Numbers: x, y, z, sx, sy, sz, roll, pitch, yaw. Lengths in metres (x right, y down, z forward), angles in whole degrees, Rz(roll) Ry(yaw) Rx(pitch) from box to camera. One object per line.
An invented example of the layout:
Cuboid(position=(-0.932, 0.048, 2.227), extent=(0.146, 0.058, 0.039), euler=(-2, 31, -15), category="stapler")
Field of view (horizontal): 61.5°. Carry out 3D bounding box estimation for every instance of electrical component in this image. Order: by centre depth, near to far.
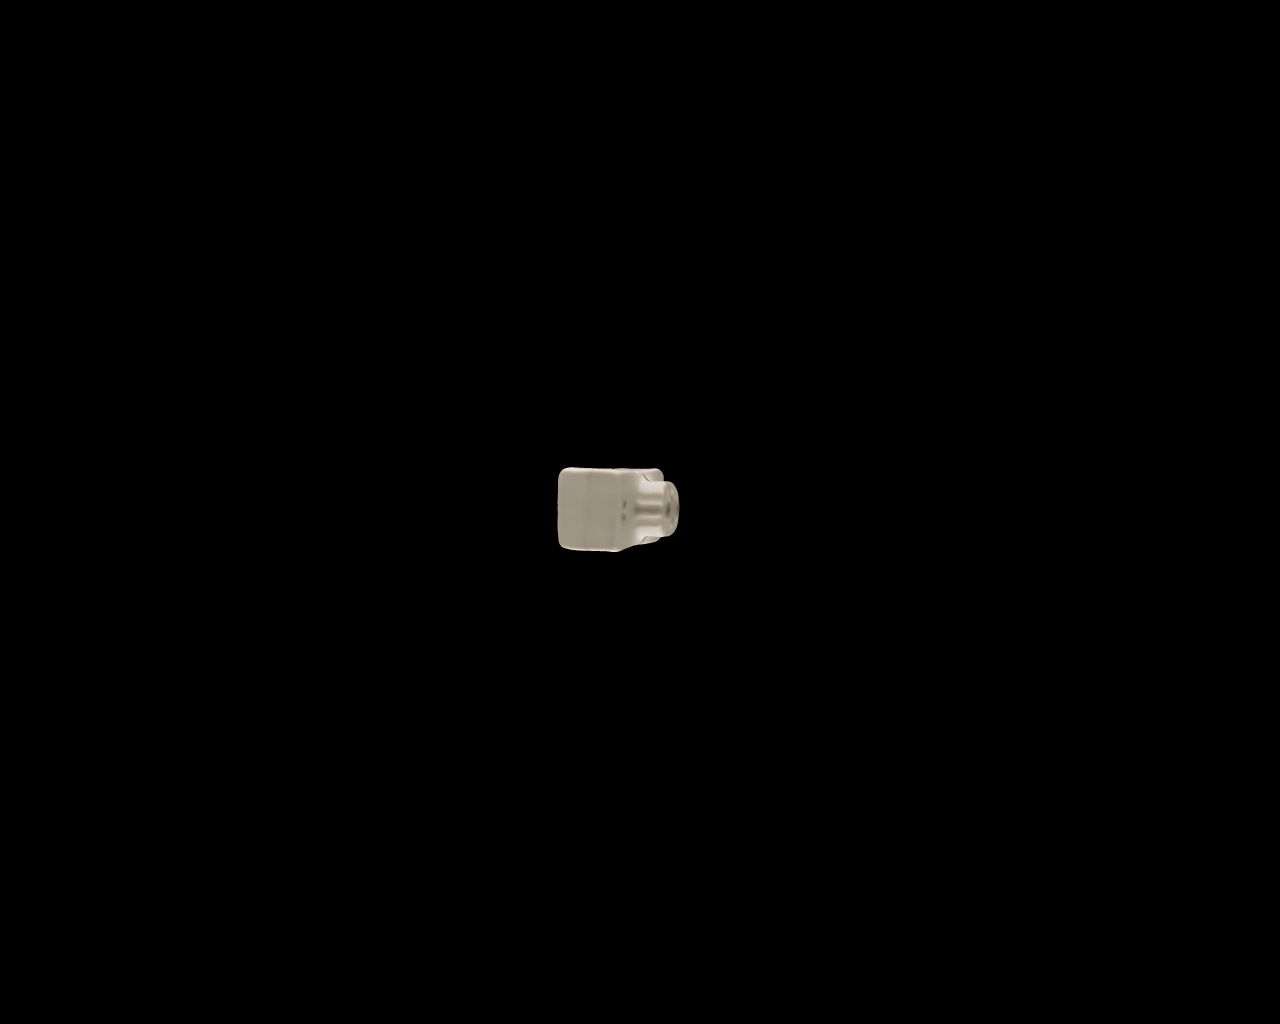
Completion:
Cuboid(position=(0.001, -0.003, 0.650), extent=(0.076, 0.047, 0.083), euler=(1, 3, 20), category="electrical component")
